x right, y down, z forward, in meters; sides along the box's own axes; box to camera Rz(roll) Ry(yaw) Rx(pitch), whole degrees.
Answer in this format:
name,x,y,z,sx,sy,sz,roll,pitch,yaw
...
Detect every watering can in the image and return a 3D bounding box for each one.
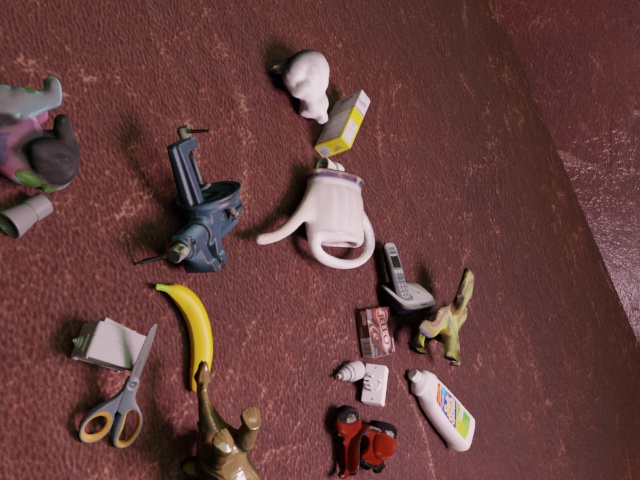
name,x,y,z,sx,sy,sz,roll,pitch,yaw
watering can,0.003,-0.056,1.120,0.346,0.103,0.227,14,68,-43

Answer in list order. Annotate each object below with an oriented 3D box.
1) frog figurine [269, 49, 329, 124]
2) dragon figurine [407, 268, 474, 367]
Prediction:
name,x,y,z,sx,sy,sz,roll,pitch,yaw
frog figurine,-0.020,-0.347,1.178,0.159,0.121,0.139,59,25,-1
dragon figurine,0.322,0.177,1.293,0.246,0.123,0.403,-65,156,-18
